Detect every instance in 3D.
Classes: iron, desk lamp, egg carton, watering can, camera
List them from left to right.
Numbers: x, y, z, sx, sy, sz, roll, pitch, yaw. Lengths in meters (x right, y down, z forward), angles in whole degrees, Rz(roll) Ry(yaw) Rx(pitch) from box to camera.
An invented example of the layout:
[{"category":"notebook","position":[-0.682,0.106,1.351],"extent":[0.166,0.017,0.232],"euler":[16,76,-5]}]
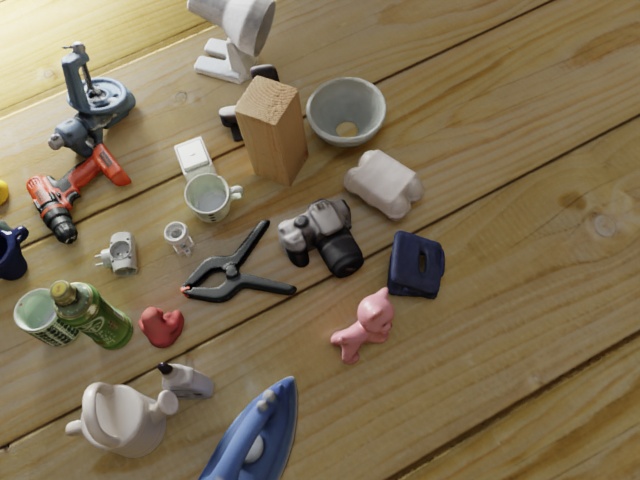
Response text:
[{"category":"watering can","position":[-0.312,0.276,0.899],"extent":[0.173,0.194,0.100],"euler":[-33,66,-11]},{"category":"desk lamp","position":[-0.189,-0.441,1.228],"extent":[0.203,0.214,0.118],"euler":[16,66,12]},{"category":"iron","position":[-0.109,0.316,0.894],"extent":[0.118,0.141,0.258],"euler":[22,68,14]},{"category":"camera","position":[0.010,0.004,1.060],"extent":[0.143,0.101,0.136],"euler":[-26,65,-8]},{"category":"egg carton","position":[0.125,-0.108,1.123],"extent":[0.150,0.069,0.107],"euler":[35,71,19]}]

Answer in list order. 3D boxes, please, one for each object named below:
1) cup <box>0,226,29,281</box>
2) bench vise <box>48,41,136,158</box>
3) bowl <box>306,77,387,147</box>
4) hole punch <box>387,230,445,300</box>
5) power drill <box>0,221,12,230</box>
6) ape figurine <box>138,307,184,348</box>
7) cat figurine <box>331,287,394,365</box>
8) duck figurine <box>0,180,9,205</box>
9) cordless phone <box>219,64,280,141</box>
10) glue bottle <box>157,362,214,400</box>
[{"category":"cup","position":[-0.595,0.029,1.096],"extent":[0.091,0.095,0.118],"euler":[41,73,21]},{"category":"bench vise","position":[-0.475,-0.278,1.167],"extent":[0.121,0.220,0.207],"euler":[11,65,10]},{"category":"bowl","position":[0.056,-0.253,1.196],"extent":[0.167,0.075,0.167],"euler":[-2,64,4]},{"category":"hole punch","position":[0.175,0.044,1.033],"extent":[0.101,0.091,0.108],"euler":[5,65,7]},{"category":"power drill","position":[-0.670,-0.023,1.063],"extent":[0.075,0.208,0.229],"euler":[1,64,5]},{"category":"ape figurine","position":[-0.288,0.147,1.017],"extent":[0.077,0.092,0.076],"euler":[6,65,8]},{"category":"cat figurine","position":[0.078,0.143,0.977],"extent":[0.128,0.118,0.067],"euler":[-35,66,-12]},{"category":"duck figurine","position":[-0.706,-0.107,1.175],"extent":[0.104,0.086,0.077],"euler":[-10,64,0]},{"category":"cordless phone","position":[-0.140,-0.292,1.168],"extent":[0.147,0.185,0.094],"euler":[-9,64,0]},{"category":"glue bottle","position":[-0.228,0.225,0.929],"extent":[0.078,0.173,0.037],"euler":[-1,64,4]}]
